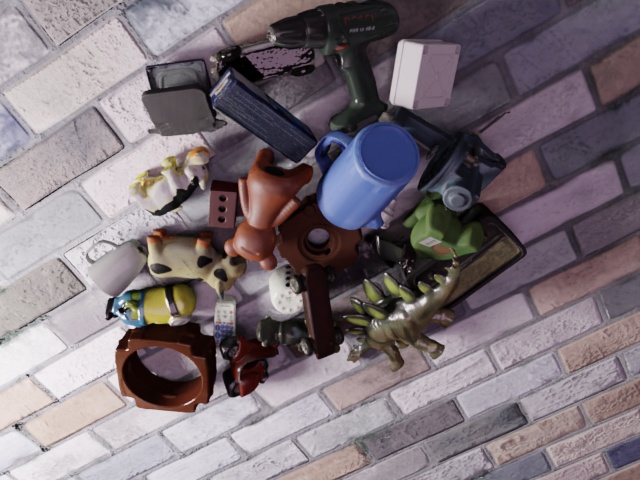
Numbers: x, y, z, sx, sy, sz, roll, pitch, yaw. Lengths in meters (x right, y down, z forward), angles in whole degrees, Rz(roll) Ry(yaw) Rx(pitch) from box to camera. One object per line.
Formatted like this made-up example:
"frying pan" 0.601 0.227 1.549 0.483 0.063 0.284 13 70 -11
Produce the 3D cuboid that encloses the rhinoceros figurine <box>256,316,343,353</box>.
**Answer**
"rhinoceros figurine" -0.041 0.199 1.159 0.190 0.112 0.073 8 85 -23

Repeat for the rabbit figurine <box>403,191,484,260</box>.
"rabbit figurine" 0.238 -0.050 1.035 0.121 0.170 0.159 19 155 -10

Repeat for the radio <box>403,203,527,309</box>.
"radio" 0.291 0.039 1.113 0.229 0.073 0.131 -40 112 15

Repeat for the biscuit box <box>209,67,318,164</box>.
"biscuit box" -0.095 -0.211 0.936 0.063 0.059 0.202 -43 132 18

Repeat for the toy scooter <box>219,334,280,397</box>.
"toy scooter" -0.151 0.272 1.200 0.135 0.075 0.183 -14 129 -22

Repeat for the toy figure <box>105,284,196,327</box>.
"toy figure" -0.350 0.135 1.119 0.180 0.082 0.089 2 117 -1

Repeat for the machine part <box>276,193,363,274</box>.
"machine part" -0.002 -0.003 1.085 0.179 0.056 0.179 -1 118 -2

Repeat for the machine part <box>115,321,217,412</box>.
"machine part" -0.331 0.273 1.174 0.201 0.087 0.201 5 120 1

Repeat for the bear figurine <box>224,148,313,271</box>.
"bear figurine" -0.099 -0.052 1.014 0.120 0.132 0.195 19 122 4

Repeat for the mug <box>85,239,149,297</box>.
"mug" -0.404 0.041 1.075 0.107 0.081 0.109 -39 107 3

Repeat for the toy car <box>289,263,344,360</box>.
"toy car" -0.006 0.143 1.081 0.089 0.053 0.201 -18 110 -26

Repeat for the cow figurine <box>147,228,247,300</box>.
"cow figurine" -0.245 0.048 1.080 0.195 0.085 0.127 5 110 -9

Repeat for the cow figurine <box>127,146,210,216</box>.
"cow figurine" -0.265 -0.105 1.011 0.167 0.068 0.098 -25 121 12

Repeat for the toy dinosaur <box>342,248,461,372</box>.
"toy dinosaur" 0.164 0.154 1.076 0.198 0.105 0.471 29 139 -13

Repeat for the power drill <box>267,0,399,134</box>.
"power drill" 0.033 -0.290 0.905 0.232 0.086 0.207 -27 119 -19

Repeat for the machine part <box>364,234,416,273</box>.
"machine part" 0.142 0.027 1.067 0.039 0.139 0.084 -44 111 -10

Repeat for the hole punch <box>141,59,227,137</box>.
"hole punch" -0.244 -0.248 0.943 0.142 0.092 0.115 -9 148 -2

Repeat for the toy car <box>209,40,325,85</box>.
"toy car" -0.091 -0.310 0.929 0.202 0.056 0.073 -13 122 4

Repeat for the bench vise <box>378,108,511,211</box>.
"bench vise" 0.213 -0.163 0.945 0.240 0.224 0.129 33 145 -6
